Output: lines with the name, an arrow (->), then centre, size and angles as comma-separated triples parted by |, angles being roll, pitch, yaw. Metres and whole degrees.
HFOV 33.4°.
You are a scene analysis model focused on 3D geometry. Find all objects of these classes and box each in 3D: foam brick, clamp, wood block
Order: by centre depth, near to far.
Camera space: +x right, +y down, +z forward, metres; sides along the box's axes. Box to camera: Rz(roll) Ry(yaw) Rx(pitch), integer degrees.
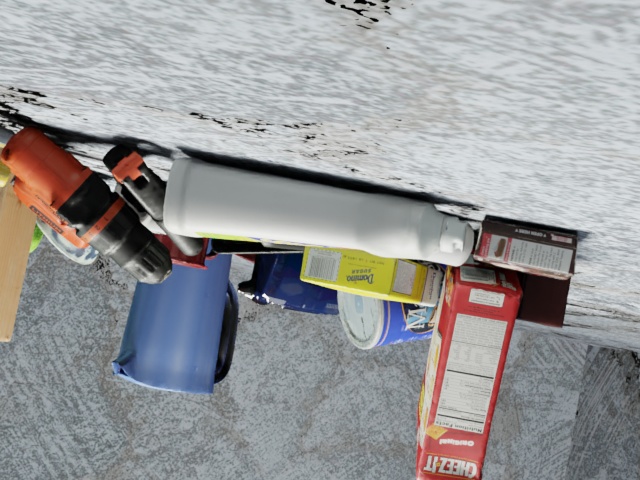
clamp -> -0.153, -0.038, 0.975 | 0.120, 0.039, 0.171 | 41, 175, 0
foam brick -> 0.231, 0.050, 1.133 | 0.051, 0.078, 0.053 | 11, 177, -9
wood block -> -0.369, 0.000, 1.146 | 0.090, 0.206, 0.090 | 10, 175, 11
clamp -> -0.008, 0.001, 1.167 | 0.209, 0.036, 0.165 | 2, 177, -31

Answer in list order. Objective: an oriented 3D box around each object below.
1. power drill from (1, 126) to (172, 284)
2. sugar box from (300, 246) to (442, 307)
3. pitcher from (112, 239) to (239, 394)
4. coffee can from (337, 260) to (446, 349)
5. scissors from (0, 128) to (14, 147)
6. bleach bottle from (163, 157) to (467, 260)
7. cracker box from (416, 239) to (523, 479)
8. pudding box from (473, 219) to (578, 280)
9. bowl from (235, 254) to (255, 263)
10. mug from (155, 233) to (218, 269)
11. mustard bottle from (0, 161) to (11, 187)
power drill -> -0.224, -0.029, 1.015 | 0.184, 0.057, 0.188 | 45, 166, -13
sugar box -> 0.055, 0.036, 1.066 | 0.093, 0.048, 0.176 | 10, 175, 22
pitcher -> -0.176, 0.078, 1.404 | 0.145, 0.243, 0.149 | 11, 176, 0
coffee can -> 0.105, 0.066, 1.230 | 0.140, 0.103, 0.103 | -6, -177, -24
scissors -> -0.302, -0.101, 0.951 | 0.096, 0.016, 0.202 | 13, 175, -33
bleach bottle -> 0.000, -0.021, 0.921 | 0.251, 0.068, 0.102 | 8, 180, 11
cracker box -> 0.150, 0.122, 1.095 | 0.072, 0.214, 0.164 | 10, -163, 3
pudding box -> 0.189, 0.010, 0.987 | 0.090, 0.039, 0.113 | 10, 176, 9
bowl -> -0.029, 0.016, 1.380 | 0.162, 0.055, 0.162 | 19, -178, -1
mug -> -0.165, -0.011, 1.302 | 0.117, 0.081, 0.093 | 15, 174, -41
mustard bottle -> -0.348, -0.085, 0.873 | 0.191, 0.058, 0.096 | 20, 168, -25
